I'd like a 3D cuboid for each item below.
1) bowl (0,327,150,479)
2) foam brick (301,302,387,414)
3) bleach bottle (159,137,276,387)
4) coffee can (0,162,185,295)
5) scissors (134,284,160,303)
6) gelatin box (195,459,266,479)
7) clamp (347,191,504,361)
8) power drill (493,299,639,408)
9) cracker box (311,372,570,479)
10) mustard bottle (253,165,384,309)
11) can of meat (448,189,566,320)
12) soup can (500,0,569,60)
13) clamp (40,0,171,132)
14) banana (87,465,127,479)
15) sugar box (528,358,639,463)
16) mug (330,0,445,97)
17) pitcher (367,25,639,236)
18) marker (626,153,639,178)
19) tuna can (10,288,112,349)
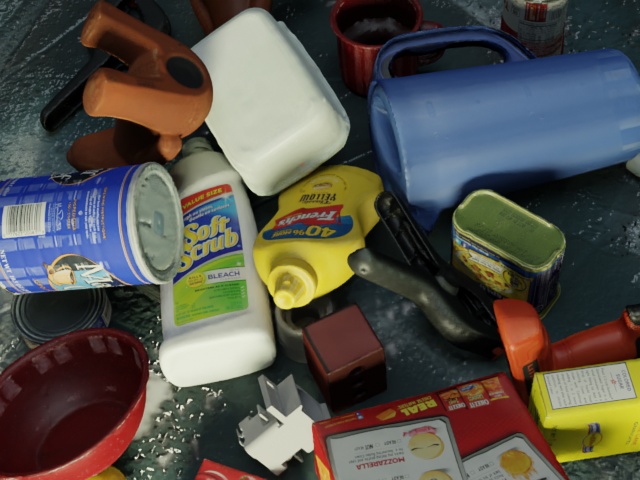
[{"bbox_3d":[-0.203,0.146,0.871,0.162,0.055,0.162,-16,35,11],"label":"bowl"},{"bbox_3d":[0.021,0.099,0.888,0.053,0.078,0.051,-25,58,-10],"label":"foam brick"},{"bbox_3d":[-0.106,0.006,0.976,0.102,0.068,0.251,-12,52,-2],"label":"bleach bottle"},{"bbox_3d":[-0.200,-0.009,0.910,0.140,0.102,0.102,-5,54,16],"label":"coffee can"},{"bbox_3d":[-0.233,0.016,1.008,0.096,0.016,0.202,-33,58,-15],"label":"scissors"},{"bbox_3d":[-0.066,0.221,0.839,0.089,0.030,0.073,16,58,16],"label":"gelatin box"},{"bbox_3d":[0.097,0.032,0.909,0.171,0.039,0.120,40,38,-17],"label":"clamp"},{"bbox_3d":[0.236,0.062,0.840,0.188,0.184,0.057,-14,46,7],"label":"power drill"},{"bbox_3d":[0.101,0.209,0.774,0.164,0.072,0.214,-13,41,-10],"label":"cracker box"},{"bbox_3d":[-0.006,0.001,0.927,0.096,0.058,0.191,0,30,16],"label":"mustard bottle"},{"bbox_3d":[0.162,0.013,0.930,0.102,0.084,0.057,31,64,24],"label":"can of meat"},{"bbox_3d":[0.219,-0.230,1.085,0.068,0.102,0.068,-2,57,4],"label":"soup can"},{"bbox_3d":[-0.198,-0.198,1.142,0.164,0.036,0.210,2,55,7],"label":"clamp"},{"bbox_3d":[-0.175,0.253,0.826,0.070,0.037,0.198,-21,47,25],"label":"banana"},{"bbox_3d":[0.254,0.130,0.834,0.176,0.093,0.048,-6,55,1],"label":"sugar box"},{"bbox_3d":[0.071,-0.200,1.090,0.117,0.081,0.093,-2,55,4],"label":"mug"},{"bbox_3d":[0.168,-0.114,0.990,0.242,0.149,0.145,-12,33,-8],"label":"pitcher"},{"bbox_3d":[0.336,-0.039,0.990,0.020,0.020,0.121,-35,59,-18],"label":"marker"},{"bbox_3d":[-0.232,0.064,0.962,0.086,0.034,0.086,-3,55,4],"label":"tuna can"}]
